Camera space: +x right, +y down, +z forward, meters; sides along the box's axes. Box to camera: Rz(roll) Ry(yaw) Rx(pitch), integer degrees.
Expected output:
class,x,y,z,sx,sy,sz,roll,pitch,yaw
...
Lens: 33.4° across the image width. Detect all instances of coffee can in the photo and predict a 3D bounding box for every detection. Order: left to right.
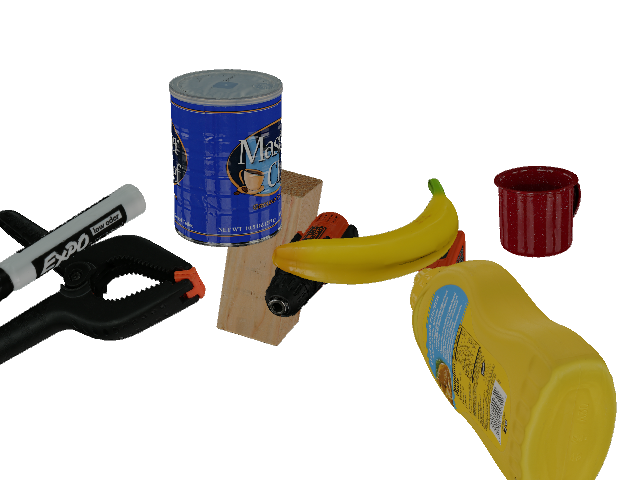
class,x,y,z,sx,sy,sz,roll,pitch,yaw
coffee can,-0.086,-0.078,0.988,0.103,0.140,0.103,1,23,-1

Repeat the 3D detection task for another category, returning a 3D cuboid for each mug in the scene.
class,x,y,z,sx,sy,sz,roll,pitch,yaw
mug,0.254,-0.036,1.218,0.117,0.081,0.093,-21,27,-34

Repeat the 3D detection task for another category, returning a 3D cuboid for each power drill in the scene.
class,x,y,z,sx,sy,sz,roll,pitch,yaw
power drill,0.050,0.030,1.116,0.188,0.057,0.184,7,32,18

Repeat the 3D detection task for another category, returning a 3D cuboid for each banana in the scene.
class,x,y,z,sx,sy,sz,roll,pitch,yaw
banana,0.052,0.003,0.859,0.197,0.037,0.070,-22,44,-40

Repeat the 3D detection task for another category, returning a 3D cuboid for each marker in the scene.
class,x,y,z,sx,sy,sz,roll,pitch,yaw
marker,-0.143,0.005,0.569,0.020,0.020,0.120,0,28,45

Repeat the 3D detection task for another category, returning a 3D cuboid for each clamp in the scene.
class,x,y,z,sx,sy,sz,roll,pitch,yaw
clamp,-0.197,0.031,0.874,0.210,0.164,0.036,-9,-36,9

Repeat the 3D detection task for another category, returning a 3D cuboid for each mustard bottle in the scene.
class,x,y,z,sx,sy,sz,roll,pitch,yaw
mustard bottle,0.102,0.066,0.643,0.058,0.096,0.192,-8,27,-17

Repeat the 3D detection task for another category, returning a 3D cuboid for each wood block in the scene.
class,x,y,z,sx,sy,sz,roll,pitch,yaw
wood block,-0.067,0.018,1.389,0.090,0.206,0.090,15,22,13
